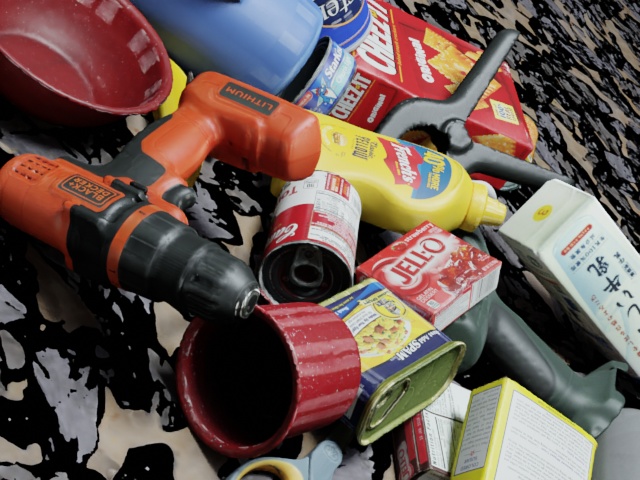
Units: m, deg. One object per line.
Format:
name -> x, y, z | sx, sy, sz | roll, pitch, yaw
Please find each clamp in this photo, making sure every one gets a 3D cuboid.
clamp -> 0.123, -0.104, 0.985 | 0.209, 0.036, 0.164 | -12, 85, -15

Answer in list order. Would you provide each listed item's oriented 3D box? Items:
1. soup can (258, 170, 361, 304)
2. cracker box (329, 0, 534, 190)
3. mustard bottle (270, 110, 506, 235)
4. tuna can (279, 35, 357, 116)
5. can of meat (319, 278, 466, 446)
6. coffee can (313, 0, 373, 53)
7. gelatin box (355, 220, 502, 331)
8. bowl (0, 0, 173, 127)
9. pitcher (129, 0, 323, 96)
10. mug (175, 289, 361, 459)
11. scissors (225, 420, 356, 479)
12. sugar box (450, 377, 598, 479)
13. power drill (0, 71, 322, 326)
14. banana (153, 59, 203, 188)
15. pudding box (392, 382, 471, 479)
soup can -> -0.005, 0.001, 0.793 | 0.068, 0.069, 0.102 | 35, 32, -16
cracker box -> 0.101, -0.159, 1.081 | 0.213, 0.072, 0.164 | 22, 37, -20
mustard bottle -> 0.060, -0.047, 0.874 | 0.191, 0.058, 0.096 | 17, 36, -4
tuna can -> -0.006, -0.135, 0.935 | 0.033, 0.086, 0.086 | 35, 32, -19
can of meat -> 0.034, 0.079, 0.726 | 0.084, 0.057, 0.101 | 39, 41, 27
coffee can -> -0.017, -0.243, 0.963 | 0.103, 0.103, 0.140 | -98, 171, -45
gelatin box -> 0.080, 0.028, 0.797 | 0.073, 0.030, 0.089 | 31, 45, 30
bowl -> -0.186, -0.132, 0.749 | 0.162, 0.055, 0.162 | 30, 34, -23
pitcher -> -0.114, -0.215, 0.852 | 0.242, 0.145, 0.149 | 36, 27, -21
mug -> -0.034, 0.071, 0.658 | 0.081, 0.093, 0.117 | -1, 54, -56
scissors -> 0.010, 0.157, 0.678 | 0.201, 0.016, 0.096 | -12, 64, -55
sugar box -> 0.125, 0.190, 0.699 | 0.093, 0.048, 0.176 | 35, 54, -18
power drill -> -0.078, -0.033, 0.665 | 0.185, 0.057, 0.187 | 26, 40, 21
banana -> -0.116, -0.080, 0.788 | 0.069, 0.037, 0.197 | 32, 33, -20
pudding box -> 0.104, 0.152, 0.773 | 0.113, 0.039, 0.090 | 25, 38, -25
